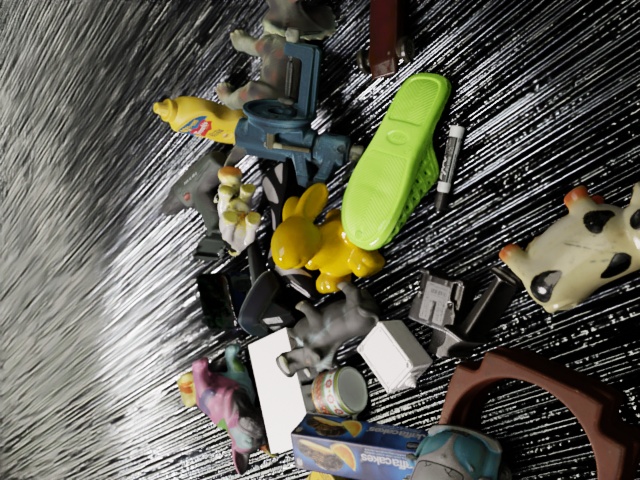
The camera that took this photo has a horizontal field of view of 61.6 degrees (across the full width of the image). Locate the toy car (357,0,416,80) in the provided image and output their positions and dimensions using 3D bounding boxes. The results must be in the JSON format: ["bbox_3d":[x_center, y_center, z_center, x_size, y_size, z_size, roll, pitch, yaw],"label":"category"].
[{"bbox_3d":[0.104,-0.341,0.823,0.089,0.053,0.202,-5,79,33],"label":"toy car"}]

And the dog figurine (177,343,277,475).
[{"bbox_3d":[-0.168,0.320,0.997,0.191,0.108,0.219,-48,63,43],"label":"dog figurine"}]

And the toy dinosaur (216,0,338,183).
[{"bbox_3d":[-0.080,-0.280,0.961,0.192,0.131,0.404,24,110,43],"label":"toy dinosaur"}]

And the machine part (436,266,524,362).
[{"bbox_3d":[0.203,0.096,0.678,0.139,0.084,0.039,-57,43,11],"label":"machine part"}]

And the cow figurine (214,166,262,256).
[{"bbox_3d":[-0.154,-0.055,0.975,0.098,0.068,0.167,106,156,-43],"label":"cow figurine"}]

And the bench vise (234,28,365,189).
[{"bbox_3d":[-0.029,-0.204,0.848,0.224,0.129,0.240,19,120,21],"label":"bench vise"}]

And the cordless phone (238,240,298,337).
[{"bbox_3d":[-0.104,0.068,0.936,0.089,0.146,0.184,-15,68,0],"label":"cordless phone"}]

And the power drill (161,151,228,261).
[{"bbox_3d":[-0.250,-0.060,1.136,0.232,0.086,0.207,-42,52,31],"label":"power drill"}]

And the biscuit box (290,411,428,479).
[{"bbox_3d":[0.061,0.296,0.760,0.203,0.059,0.062,-2,103,26],"label":"biscuit box"}]

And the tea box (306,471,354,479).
[{"bbox_3d":[0.047,0.419,0.806,0.170,0.068,0.098,49,118,36],"label":"tea box"}]

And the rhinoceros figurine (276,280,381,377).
[{"bbox_3d":[0.012,0.144,0.830,0.190,0.073,0.112,-35,55,20],"label":"rhinoceros figurine"}]

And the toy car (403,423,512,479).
[{"bbox_3d":[0.138,0.290,0.587,0.109,0.103,0.161,1,86,45],"label":"toy car"}]

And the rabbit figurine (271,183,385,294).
[{"bbox_3d":[-0.002,-0.002,0.816,0.122,0.173,0.162,-21,76,45],"label":"rabbit figurine"}]

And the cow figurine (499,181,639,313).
[{"bbox_3d":[0.308,0.007,0.575,0.195,0.085,0.127,-45,52,29],"label":"cow figurine"}]

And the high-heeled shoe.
[{"bbox_3d":[-0.036,-0.026,0.921,0.145,0.086,0.249,-51,57,19],"label":"high-heeled shoe"}]

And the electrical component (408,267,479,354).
[{"bbox_3d":[0.163,0.102,0.734,0.075,0.047,0.119,23,101,43],"label":"electrical component"}]

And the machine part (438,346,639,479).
[{"bbox_3d":[0.243,0.239,0.619,0.201,0.087,0.201,20,102,44],"label":"machine part"}]

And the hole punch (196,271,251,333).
[{"bbox_3d":[-0.168,0.113,1.034,0.142,0.092,0.115,-5,94,43],"label":"hole punch"}]
